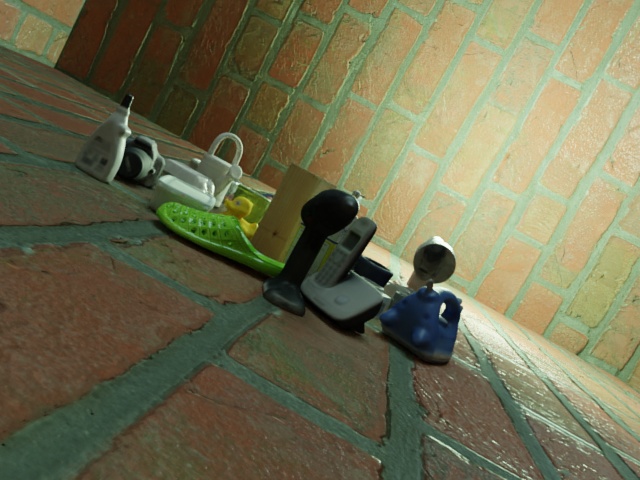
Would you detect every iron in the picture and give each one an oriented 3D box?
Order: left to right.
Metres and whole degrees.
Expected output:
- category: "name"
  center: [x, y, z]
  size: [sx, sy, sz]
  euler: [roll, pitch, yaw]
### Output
- category: "iron"
  center: [0.229, 0.156, 1.128]
  size: [0.118, 0.141, 0.259]
  euler: [33, 7, 35]

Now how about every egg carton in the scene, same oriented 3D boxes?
- category: "egg carton"
  center: [-0.336, -0.145, 1.418]
  size: [0.150, 0.069, 0.107]
  euler: [30, 6, 9]

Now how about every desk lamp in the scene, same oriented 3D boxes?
- category: "desk lamp"
  center: [0.304, 0.091, 1.667]
  size: [0.118, 0.213, 0.203]
  euler: [28, 6, 1]

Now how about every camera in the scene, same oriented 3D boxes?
- category: "camera"
  center: [-0.413, -0.183, 1.239]
  size: [0.143, 0.101, 0.136]
  euler: [27, 6, -11]

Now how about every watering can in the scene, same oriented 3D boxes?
- category: "watering can"
  center: [-0.265, -0.191, 1.527]
  size: [0.172, 0.194, 0.101]
  euler: [31, 7, 26]

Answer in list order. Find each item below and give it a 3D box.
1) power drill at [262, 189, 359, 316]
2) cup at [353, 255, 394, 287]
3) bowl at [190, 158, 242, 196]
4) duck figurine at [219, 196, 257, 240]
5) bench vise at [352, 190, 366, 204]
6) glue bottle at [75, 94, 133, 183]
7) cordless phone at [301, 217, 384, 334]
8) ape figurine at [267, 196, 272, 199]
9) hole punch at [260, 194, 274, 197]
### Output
- category: "power drill"
  center: [-0.013, 0.010, 0.928]
  size: [0.076, 0.208, 0.229]
  euler: [27, 6, -13]
- category: "cup"
  center: [0.098, 0.088, 1.321]
  size: [0.117, 0.095, 0.092]
  euler: [31, 6, 20]
- category: "bowl"
  center: [-0.321, -0.174, 1.706]
  size: [0.167, 0.075, 0.167]
  euler: [28, 6, -3]
- category: "duck figurine"
  center: [-0.180, -0.053, 1.281]
  size: [0.105, 0.086, 0.077]
  euler: [26, 7, -26]
- category: "bench vise"
  center: [0.055, -0.047, 1.659]
  size: [0.121, 0.220, 0.207]
  euler: [28, 6, -8]
- category: "glue bottle"
  center: [-0.401, -0.202, 1.103]
  size: [0.078, 0.173, 0.037]
  euler: [29, 6, 9]
- category: "cordless phone"
  center: [0.060, 0.055, 0.995]
  size: [0.094, 0.185, 0.147]
  euler: [23, 8, -44]
- category: "ape figurine"
  center: [-0.152, -0.074, 1.555]
  size: [0.076, 0.092, 0.077]
  euler: [24, 8, -40]
- category: "hole punch"
  center: [-0.172, -0.097, 1.658]
  size: [0.101, 0.091, 0.108]
  euler: [23, 8, -42]
